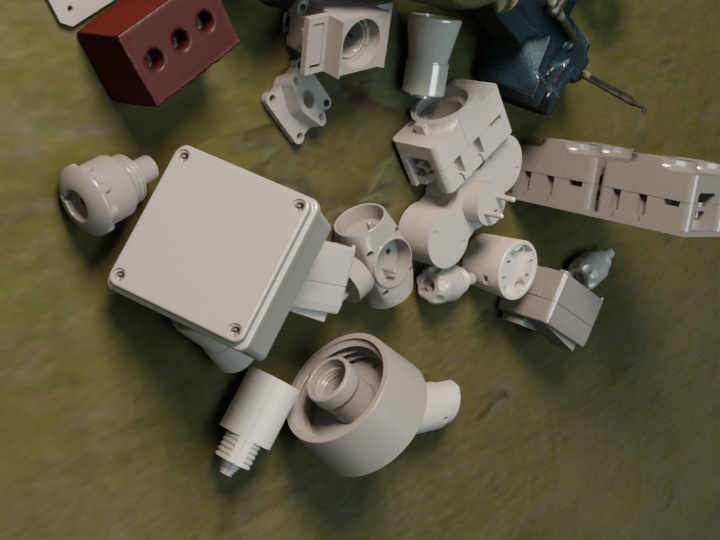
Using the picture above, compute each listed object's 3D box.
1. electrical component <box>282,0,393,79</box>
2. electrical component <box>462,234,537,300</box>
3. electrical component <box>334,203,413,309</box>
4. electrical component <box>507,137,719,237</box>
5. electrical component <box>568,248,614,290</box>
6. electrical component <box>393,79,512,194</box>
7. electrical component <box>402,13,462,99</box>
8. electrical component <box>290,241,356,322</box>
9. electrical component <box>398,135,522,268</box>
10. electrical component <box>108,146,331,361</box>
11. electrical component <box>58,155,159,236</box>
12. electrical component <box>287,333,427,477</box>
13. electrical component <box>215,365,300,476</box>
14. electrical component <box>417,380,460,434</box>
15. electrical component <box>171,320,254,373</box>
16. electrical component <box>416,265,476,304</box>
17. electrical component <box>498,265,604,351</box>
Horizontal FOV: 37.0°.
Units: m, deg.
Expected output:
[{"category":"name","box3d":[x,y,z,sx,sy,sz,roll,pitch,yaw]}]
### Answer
[{"category":"electrical component","box3d":[-0.018,-0.171,0.773,0.081,0.064,0.042,-22,132,-39]},{"category":"electrical component","box3d":[0.127,-0.005,0.984,0.055,0.047,0.055,-16,114,-41]},{"category":"electrical component","box3d":[0.000,0.000,0.862,0.079,0.044,0.077,-42,129,-27]},{"category":"electrical component","box3d":[0.243,-0.078,0.976,0.105,0.186,0.060,-2,104,-44]},{"category":"electrical component","box3d":[0.242,-0.005,1.109,0.061,0.035,0.035,-34,125,-37]},{"category":"electrical component","box3d":[0.076,-0.116,0.896,0.089,0.050,0.055,-46,131,-25]},{"category":"electrical component","box3d":[0.055,-0.171,0.865,0.044,0.044,0.065,-9,114,-43]},{"category":"electrical component","box3d":[-0.061,-0.001,0.788,0.096,0.062,0.061,11,95,-46]},{"category":"electrical component","box3d":[0.099,-0.059,0.920,0.138,0.074,0.052,-53,133,-19]},{"category":"electrical component","box3d":[-0.092,-0.011,0.714,0.108,0.109,0.056,-63,163,-9]},{"category":"electrical component","box3d":[-0.158,-0.054,0.689,0.062,0.048,0.048,-36,126,-40]},{"category":"electrical component","box3d":[-0.009,0.100,0.844,0.060,0.108,0.108,46,70,-37]},{"category":"electrical component","box3d":[-0.083,0.118,0.818,0.043,0.043,0.081,37,77,-45]},{"category":"electrical component","box3d":[0.058,0.122,0.960,0.081,0.043,0.043,-4,106,-44]},{"category":"electrical component","box3d":[-0.102,0.045,0.778,0.044,0.044,0.065,-52,138,-20]},{"category":"electrical component","box3d":[0.080,0.011,0.952,0.061,0.035,0.035,-8,108,-46]},{"category":"electrical component","box3d":[0.188,0.038,1.049,0.096,0.062,0.061,30,81,-46]}]
